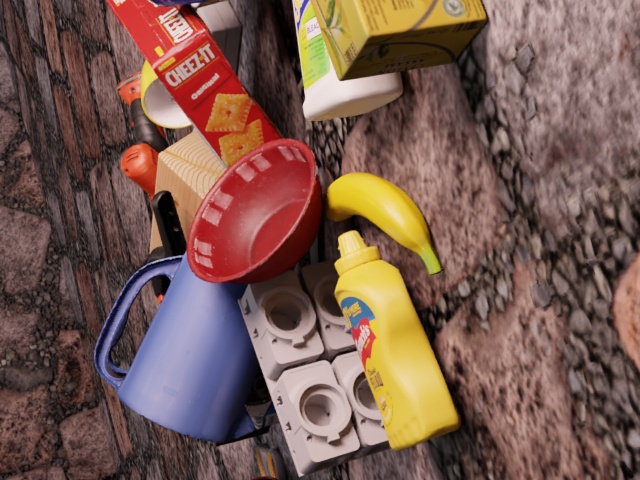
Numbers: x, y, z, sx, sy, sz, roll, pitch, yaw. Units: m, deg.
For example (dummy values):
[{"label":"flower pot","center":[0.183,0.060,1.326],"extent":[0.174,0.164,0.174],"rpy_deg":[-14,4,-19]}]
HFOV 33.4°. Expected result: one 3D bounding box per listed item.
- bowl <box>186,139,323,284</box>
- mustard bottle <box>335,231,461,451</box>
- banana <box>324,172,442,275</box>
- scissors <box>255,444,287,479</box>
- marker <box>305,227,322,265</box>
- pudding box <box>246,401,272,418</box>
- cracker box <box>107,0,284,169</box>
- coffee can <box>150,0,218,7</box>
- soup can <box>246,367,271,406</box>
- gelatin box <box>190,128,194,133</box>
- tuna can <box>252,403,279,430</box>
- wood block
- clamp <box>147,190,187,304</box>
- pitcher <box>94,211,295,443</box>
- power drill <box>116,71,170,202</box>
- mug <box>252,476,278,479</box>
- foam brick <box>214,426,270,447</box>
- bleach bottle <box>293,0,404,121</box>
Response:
[{"label":"bowl","center":[-0.051,-0.016,1.015],"extent":[0.055,0.162,0.162],"rpy_deg":[40,-177,-36]},{"label":"mustard bottle","center":[0.058,0.082,0.921],"extent":[0.096,0.058,0.191],"rpy_deg":[122,129,-71]},{"label":"banana","center":[0.043,-0.026,0.937],"extent":[0.198,0.037,0.069],"rpy_deg":[-146,47,-61]},{"label":"scissors","center":[-0.047,0.366,1.434],"extent":[0.096,0.016,0.202],"rpy_deg":[118,135,-60]},{"label":"marker","center":[-0.007,0.001,1.110],"extent":[0.020,0.020,0.121],"rpy_deg":[-133,36,-53]},{"label":"pudding box","center":[-0.078,0.148,1.307],"extent":[0.090,0.039,0.114],"rpy_deg":[55,131,43]},{"label":"cracker box","center":[-0.115,-0.157,1.099],"extent":[0.213,0.072,0.164],"rpy_deg":[55,179,-43]},{"label":"coffee can","center":[-0.087,-0.265,0.951],"extent":[0.141,0.102,0.103],"rpy_deg":[1,107,31]},{"label":"soup can","center":[-0.088,0.133,1.227],"extent":[0.102,0.068,0.068],"rpy_deg":[47,144,44]},{"label":"gelatin box","center":[-0.141,-0.114,1.372],"extent":[0.089,0.030,0.073],"rpy_deg":[149,108,-68]},{"label":"tuna can","center":[-0.076,0.200,1.385],"extent":[0.086,0.033,0.086],"rpy_deg":[167,90,-69]},{"label":"wood block","center":[-0.143,-0.033,1.305],"extent":[0.091,0.090,0.206],"rpy_deg":[43,148,17]},{"label":"clamp","center":[-0.151,0.043,1.269],"extent":[0.164,0.036,0.210],"rpy_deg":[43,150,5]},{"label":"pitcher","center":[-0.119,0.077,1.125],"extent":[0.145,0.149,0.243],"rpy_deg":[23,90,44]},{"label":"power drill","center":[-0.205,-0.122,1.429],"extent":[0.184,0.057,0.188],"rpy_deg":[44,-155,-54]},{"label":"mug","center":[-0.058,0.352,1.362],"extent":[0.093,0.081,0.117],"rpy_deg":[97,151,-43]},{"label":"foam brick","center":[-0.111,0.237,1.438],"extent":[0.053,0.078,0.051],"rpy_deg":[105,147,-52]},{"label":"bleach bottle","center":[0.006,-0.231,0.880],"extent":[0.103,0.068,0.251],"rpy_deg":[167,92,-69]}]
